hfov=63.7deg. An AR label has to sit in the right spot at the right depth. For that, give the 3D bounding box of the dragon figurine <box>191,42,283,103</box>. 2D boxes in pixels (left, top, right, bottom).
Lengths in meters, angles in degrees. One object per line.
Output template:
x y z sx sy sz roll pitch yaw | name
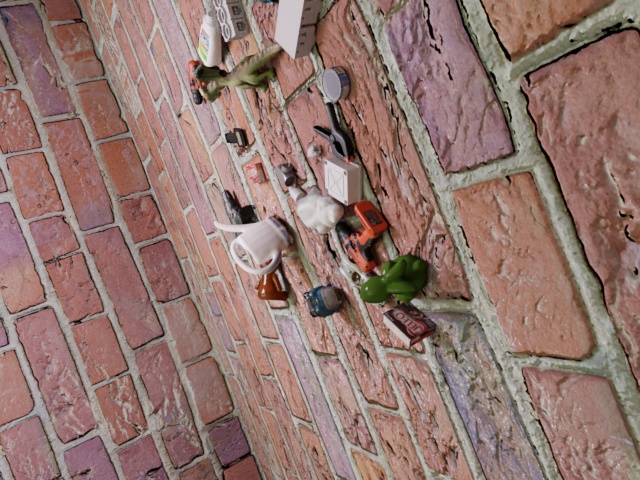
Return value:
-0.275 -0.524 1.608 0.407 0.244 0.122 -20 87 64 | dragon figurine

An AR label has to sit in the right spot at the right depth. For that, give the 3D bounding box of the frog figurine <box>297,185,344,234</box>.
0.005 -0.076 1.502 0.162 0.123 0.134 -125 19 -57 | frog figurine

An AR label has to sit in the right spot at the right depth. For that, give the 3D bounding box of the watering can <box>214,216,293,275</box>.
-0.241 -0.015 1.915 0.353 0.226 0.101 47 163 35 | watering can
